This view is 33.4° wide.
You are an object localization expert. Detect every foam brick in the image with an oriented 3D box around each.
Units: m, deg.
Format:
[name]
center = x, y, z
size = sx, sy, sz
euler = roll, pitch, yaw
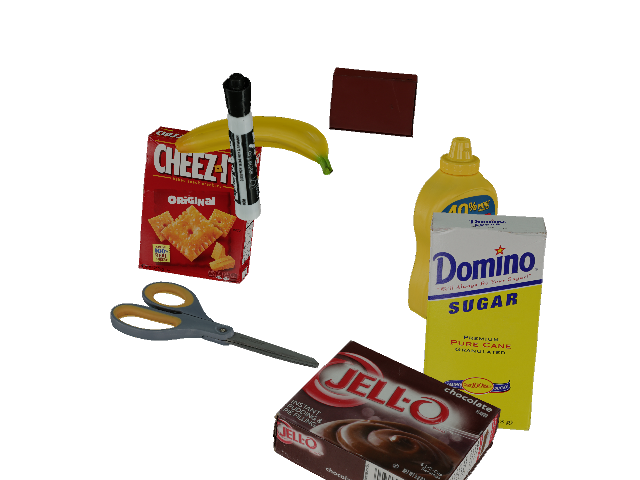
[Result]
[foam brick]
center = 0.048, -0.126, 0.972
size = 0.078, 0.051, 0.053
euler = 6, 16, 4

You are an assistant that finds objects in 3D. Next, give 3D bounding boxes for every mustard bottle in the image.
[mustard bottle]
center = 0.143, -0.015, 1.128
size = 0.096, 0.192, 0.058
euler = -11, 24, -27

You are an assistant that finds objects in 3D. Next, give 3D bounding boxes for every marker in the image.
[marker]
center = -0.054, -0.065, 0.747
size = 0.020, 0.121, 0.020
euler = -1, 43, 1

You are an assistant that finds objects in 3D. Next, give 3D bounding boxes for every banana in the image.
[banana]
center = -0.072, -0.121, 1.268
size = 0.198, 0.037, 0.069
euler = 8, 40, 16

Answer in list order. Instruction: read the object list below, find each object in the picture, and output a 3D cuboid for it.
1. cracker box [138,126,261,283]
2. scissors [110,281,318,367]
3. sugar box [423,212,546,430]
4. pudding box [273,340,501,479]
[cracker box]
center = -0.184, -0.052, 1.620
size = 0.164, 0.214, 0.072
euler = 10, 19, 6
[scissors]
center = -0.097, 0.078, 1.017
size = 0.202, 0.016, 0.096
euler = 8, 30, 2
[sugar box]
center = 0.133, 0.067, 0.882
size = 0.093, 0.176, 0.048
euler = 3, 21, 7
[pudding box]
center = 0.041, 0.117, 0.659
size = 0.114, 0.039, 0.089
euler = 24, 39, 23
